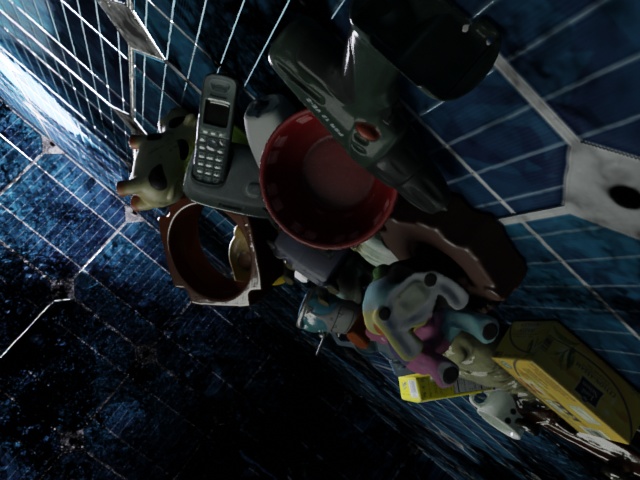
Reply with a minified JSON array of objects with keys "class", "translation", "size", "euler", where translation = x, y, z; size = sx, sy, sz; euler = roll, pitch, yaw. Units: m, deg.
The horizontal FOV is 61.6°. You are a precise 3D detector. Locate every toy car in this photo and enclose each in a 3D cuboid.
[{"class":"toy car","translation":[0.035,0.125,0.998],"size":[0.103,0.109,0.161],"euler":[33,-157,24]},{"class":"toy car","translation":[0.049,-0.011,0.775],"size":[0.202,0.056,0.073],"euler":[26,162,10]},{"class":"toy car","translation":[0.387,0.278,0.798],"size":[0.202,0.089,0.053],"euler":[23,162,48]}]

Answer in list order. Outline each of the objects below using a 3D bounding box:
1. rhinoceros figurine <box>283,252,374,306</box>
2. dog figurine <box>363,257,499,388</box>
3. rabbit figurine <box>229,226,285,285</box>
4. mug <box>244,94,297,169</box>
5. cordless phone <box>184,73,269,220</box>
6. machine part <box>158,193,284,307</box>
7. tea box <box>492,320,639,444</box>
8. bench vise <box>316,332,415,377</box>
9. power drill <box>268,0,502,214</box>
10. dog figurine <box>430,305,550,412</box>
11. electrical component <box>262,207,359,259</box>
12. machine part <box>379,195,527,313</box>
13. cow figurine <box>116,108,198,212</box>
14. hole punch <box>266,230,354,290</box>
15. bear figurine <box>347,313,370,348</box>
[{"class":"rhinoceros figurine","translation":[0.027,0.052,0.919],"size":[0.190,0.112,0.073],"euler":[23,145,7]},{"class":"dog figurine","translation":[0.109,0.098,0.700],"size":[0.191,0.108,0.219],"euler":[42,170,-14]},{"class":"rabbit figurine","translation":[-0.100,0.012,1.059],"size":[0.122,0.173,0.162],"euler":[-31,82,36]},{"class":"mug","translation":[-0.040,-0.125,0.664],"size":[0.110,0.081,0.107],"euler":[-2,139,29]},{"class":"cordless phone","translation":[-0.106,-0.129,0.744],"size":[0.147,0.184,0.089],"euler":[13,-155,3]},{"class":"machine part","translation":[-0.171,0.010,0.940],"size":[0.201,0.087,0.201],"euler":[-2,105,28]},{"class":"tea box","translation":[0.327,0.183,0.709],"size":[0.169,0.068,0.098],"euler":[42,164,-6]},{"class":"bench vise","translation":[0.110,0.204,1.114],"size":[0.241,0.129,0.223],"euler":[-6,128,43]},{"class":"power drill","translation":[0.064,-0.121,0.456],"size":[0.232,0.086,0.207],"euler":[43,171,-4]},{"class":"dog figurine","translation":[0.265,0.170,0.798],"size":[0.191,0.121,0.172],"euler":[13,157,28]},{"class":"electrical component","translation":[0.009,-0.044,0.700],"size":[0.134,0.115,0.058],"euler":[30,164,33]},{"class":"machine part","translation":[0.154,0.013,0.647],"size":[0.179,0.056,0.179],"euler":[36,164,12]},{"class":"cow figurine","translation":[-0.247,-0.142,0.891],"size":[0.127,0.195,0.085],"euler":[-1,148,8]},{"class":"hole punch","translation":[-0.002,-0.003,0.853],"size":[0.142,0.116,0.092],"euler":[36,156,8]},{"class":"bear figurine","translation":[0.164,0.176,0.946],"size":[0.195,0.132,0.120],"euler":[48,137,-11]}]
